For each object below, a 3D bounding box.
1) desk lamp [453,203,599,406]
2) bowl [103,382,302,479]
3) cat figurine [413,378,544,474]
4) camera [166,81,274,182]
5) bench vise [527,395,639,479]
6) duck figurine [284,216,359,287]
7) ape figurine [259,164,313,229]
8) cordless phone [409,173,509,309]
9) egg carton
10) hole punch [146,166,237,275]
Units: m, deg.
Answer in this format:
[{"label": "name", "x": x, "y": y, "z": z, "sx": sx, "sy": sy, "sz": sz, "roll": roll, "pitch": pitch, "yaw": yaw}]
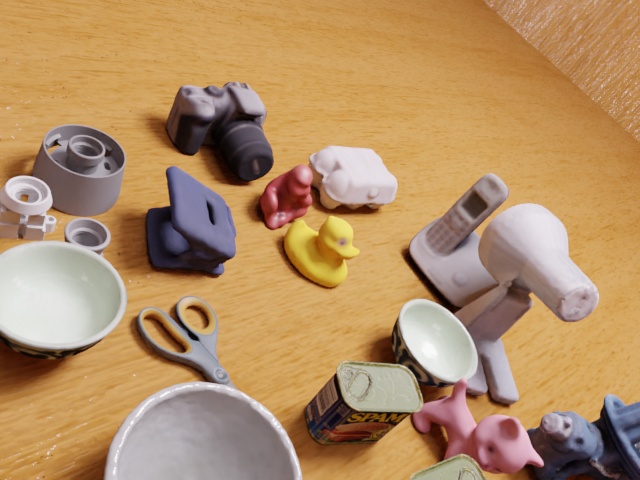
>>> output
[{"label": "desk lamp", "x": 0.273, "y": 0.083, "z": 0.791, "sx": 0.118, "sy": 0.213, "sz": 0.203, "roll": 18, "pitch": 41, "yaw": -22}, {"label": "bowl", "x": -0.103, "y": 0.210, "z": 0.480, "sx": 0.168, "sy": 0.074, "sz": 0.167, "roll": 21, "pitch": 39, "yaw": -18}, {"label": "cat figurine", "x": 0.185, "y": 0.219, "z": 0.656, "sx": 0.067, "sy": 0.117, "sz": 0.127, "roll": -8, "pitch": 55, "yaw": -42}, {"label": "camera", "x": -0.129, "y": -0.160, "z": 0.835, "sx": 0.144, "sy": 0.100, "sz": 0.136, "roll": -2, "pitch": 51, "yaw": -39}, {"label": "bench vise", "x": 0.377, "y": 0.241, "z": 0.696, "sx": 0.208, "sy": 0.219, "sz": 0.121, "roll": 4, "pitch": 47, "yaw": -35}, {"label": "duck figurine", "x": 0.007, "y": 0.003, "z": 0.777, "sx": 0.104, "sy": 0.086, "sz": 0.078, "roll": 41, "pitch": 38, "yaw": 8}, {"label": "ape figurine", "x": -0.042, "y": -0.068, "z": 0.811, "sx": 0.078, "sy": 0.092, "sz": 0.076, "roll": 14, "pitch": 42, "yaw": -26}, {"label": "cordless phone", "x": 0.237, "y": 0.003, "z": 0.873, "sx": 0.094, "sy": 0.185, "sz": 0.147, "roll": -17, "pitch": 61, "yaw": -46}, {"label": "egg carton", "x": 0.054, "y": -0.099, "z": 0.936, "sx": 0.151, "sy": 0.069, "sz": 0.107, "roll": -4, "pitch": 52, "yaw": -40}, {"label": "hole punch", "x": -0.146, "y": -0.024, "z": 0.684, "sx": 0.101, "sy": 0.091, "sz": 0.108, "roll": 8, "pitch": 45, "yaw": -31}]
